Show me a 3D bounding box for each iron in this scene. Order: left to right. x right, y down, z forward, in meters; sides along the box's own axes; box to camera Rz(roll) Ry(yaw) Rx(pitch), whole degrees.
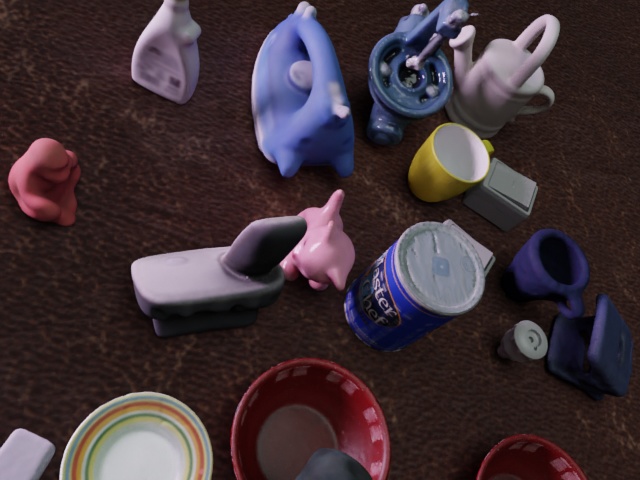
[{"bbox_3d":[-0.018,-0.210,0.722,0.119,0.141,0.258,-4,66,-24],"label":"iron"}]

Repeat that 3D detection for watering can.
[{"bbox_3d":[0.265,-0.243,0.827,0.173,0.193,0.101,7,62,-20],"label":"watering can"}]

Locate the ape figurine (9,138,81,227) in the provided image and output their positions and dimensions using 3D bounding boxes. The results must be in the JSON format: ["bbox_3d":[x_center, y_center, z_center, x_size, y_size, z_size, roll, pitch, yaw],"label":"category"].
[{"bbox_3d":[-0.270,-0.065,0.570,0.076,0.092,0.078,34,57,-3],"label":"ape figurine"}]

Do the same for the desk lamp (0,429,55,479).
[{"bbox_3d":[-0.277,0.192,0.362,0.118,0.213,0.203,28,57,-7],"label":"desk lamp"}]

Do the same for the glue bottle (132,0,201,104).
[{"bbox_3d":[-0.168,-0.231,0.650,0.078,0.173,0.037,27,57,-8],"label":"glue bottle"}]

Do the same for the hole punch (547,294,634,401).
[{"bbox_3d":[0.363,0.137,0.735,0.101,0.091,0.109,30,57,-6],"label":"hole punch"}]

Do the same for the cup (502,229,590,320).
[{"bbox_3d":[0.289,0.056,0.743,0.092,0.094,0.117,-8,68,-26],"label":"cup"}]

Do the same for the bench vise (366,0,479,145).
[{"bbox_3d":[0.124,-0.260,0.760,0.122,0.219,0.207,4,63,-21],"label":"bench vise"}]

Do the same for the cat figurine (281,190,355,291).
[{"bbox_3d":[0.006,0.002,0.637,0.067,0.117,0.128,21,58,-12],"label":"cat figurine"}]

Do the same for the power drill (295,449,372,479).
[{"bbox_3d":[-0.050,0.268,0.423,0.075,0.208,0.230,38,56,0],"label":"power drill"}]

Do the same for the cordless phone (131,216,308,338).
[{"bbox_3d":[-0.097,0.019,0.544,0.148,0.185,0.094,-9,68,-26],"label":"cordless phone"}]
